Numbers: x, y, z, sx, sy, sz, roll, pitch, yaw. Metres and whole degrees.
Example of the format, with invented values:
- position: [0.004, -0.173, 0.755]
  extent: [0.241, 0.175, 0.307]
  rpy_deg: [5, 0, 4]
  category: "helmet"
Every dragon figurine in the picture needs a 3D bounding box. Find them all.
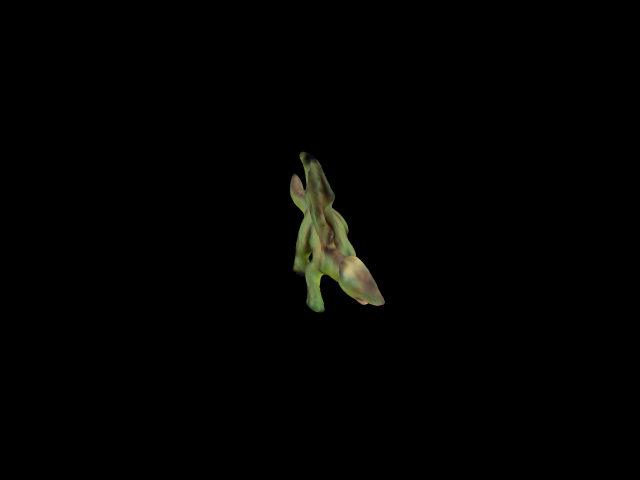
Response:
- position: [0.003, -0.043, 0.850]
  extent: [0.122, 0.419, 0.237]
  rpy_deg: [-16, -38, -12]
  category: "dragon figurine"
